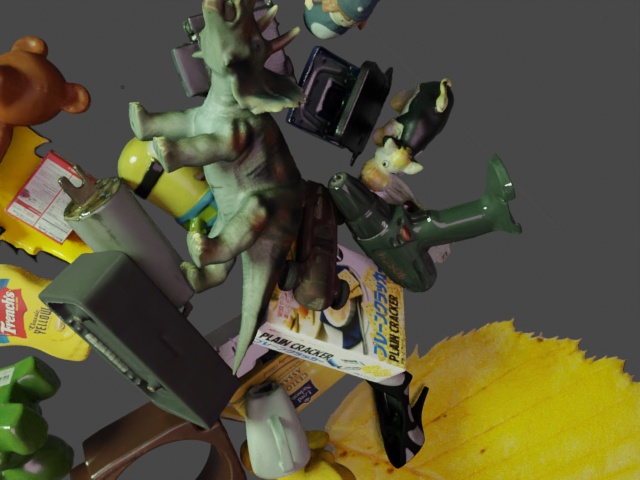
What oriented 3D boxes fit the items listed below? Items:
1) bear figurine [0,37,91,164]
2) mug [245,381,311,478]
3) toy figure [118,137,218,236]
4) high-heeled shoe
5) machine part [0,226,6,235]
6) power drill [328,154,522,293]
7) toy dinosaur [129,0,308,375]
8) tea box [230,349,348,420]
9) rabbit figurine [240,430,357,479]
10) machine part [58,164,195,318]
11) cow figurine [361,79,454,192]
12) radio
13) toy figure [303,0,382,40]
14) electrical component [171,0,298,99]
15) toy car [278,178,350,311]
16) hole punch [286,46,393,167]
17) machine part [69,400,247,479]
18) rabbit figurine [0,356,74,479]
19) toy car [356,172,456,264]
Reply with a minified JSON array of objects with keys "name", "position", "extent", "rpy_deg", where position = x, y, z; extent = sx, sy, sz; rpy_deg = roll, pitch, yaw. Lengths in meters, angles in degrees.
[{"name":"bear figurine","position":[-0.352,-0.129,0.548],"extent":[0.196,0.132,0.120],"rpy_deg":[-37,90,0]},{"name":"mug","position":[-0.062,0.248,0.705],"extent":[0.081,0.109,0.107],"rpy_deg":[-16,96,-9]},{"name":"toy figure","position":[-0.164,-0.057,0.664],"extent":[0.089,0.082,0.180],"rpy_deg":[-45,117,-4]},{"name":"high-heeled shoe","position":[0.097,0.268,0.840],"extent":[0.248,0.086,0.145],"rpy_deg":[37,77,-40]},{"name":"machine part","position":[-0.437,0.004,0.603],"extent":[0.139,0.039,0.084],"rpy_deg":[-35,120,-9]},{"name":"power drill","position":[0.143,-0.031,0.689],"extent":[0.207,0.086,0.231],"rpy_deg":[-25,130,9]},{"name":"toy dinosaur","position":[-0.080,-0.062,0.600],"extent":[0.192,0.131,0.404],"rpy_deg":[-22,115,-23]},{"name":"tea box","position":[-0.049,0.192,0.784],"extent":[0.169,0.068,0.098],"rpy_deg":[-39,114,-7]},{"name":"rabbit figurine","position":[-0.033,0.337,0.798],"extent":[0.162,0.173,0.121],"rpy_deg":[-5,116,-66]},{"name":"machine part","position":[-0.222,0.011,0.647],"extent":[0.079,0.079,0.243],"rpy_deg":[-35,125,-8]},{"name":"cow figurine","position":[0.121,-0.137,0.709],"extent":[0.068,0.098,0.167],"rpy_deg":[37,66,-20]},{"name":"radio","position":[-0.205,0.115,0.621],"extent":[0.073,0.131,0.229],"rpy_deg":[-53,126,-33]},{"name":"toy figure","position":[0.026,-0.270,0.630],"extent":[0.064,0.155,0.057],"rpy_deg":[-13,107,-18]},{"name":"electrical component","position":[-0.107,-0.220,0.650],"extent":[0.134,0.058,0.114],"rpy_deg":[-24,110,-13]},{"name":"toy car","position":[-0.001,-0.002,0.692],"extent":[0.089,0.202,0.053],"rpy_deg":[22,140,-21]},{"name":"hole punch","position":[0.027,-0.178,0.700],"extent":[0.115,0.092,0.142],"rpy_deg":[6,105,-68]},{"name":"machine part","position":[-0.215,0.324,0.733],"extent":[0.201,0.087,0.200],"rpy_deg":[-27,119,-20]},{"name":"rabbit figurine","position":[-0.380,0.257,0.658],"extent":[0.159,0.121,0.170],"rpy_deg":[-23,127,-10]},{"name":"toy car","position":[0.125,-0.030,0.790],"extent":[0.201,0.056,0.073],"rpy_deg":[39,89,-25]}]
